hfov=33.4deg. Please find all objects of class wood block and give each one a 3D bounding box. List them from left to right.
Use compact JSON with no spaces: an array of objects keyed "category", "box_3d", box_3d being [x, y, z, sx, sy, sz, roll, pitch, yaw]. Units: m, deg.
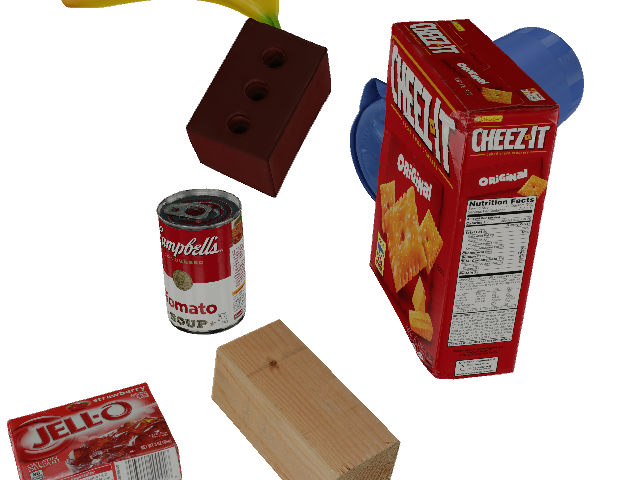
[{"category":"wood block","box_3d":[-0.020,0.192,1.150,0.090,0.090,0.206,-23,50,-32]}]

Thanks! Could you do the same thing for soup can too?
[{"category":"soup can","box_3d":[-0.097,0.017,0.876,0.068,0.102,0.068,0,29,0]}]

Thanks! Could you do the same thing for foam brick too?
[{"category":"foam brick","box_3d":[-0.034,-0.075,0.611,0.053,0.078,0.051,23,-15,11]}]

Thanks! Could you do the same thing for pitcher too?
[{"category":"pitcher","box_3d":[0.159,-0.112,1.052,0.145,0.149,0.242,28,46,34]}]

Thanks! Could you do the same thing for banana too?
[{"category":"banana","box_3d":[-0.114,-0.206,0.870,0.198,0.069,0.037,11,-41,16]}]

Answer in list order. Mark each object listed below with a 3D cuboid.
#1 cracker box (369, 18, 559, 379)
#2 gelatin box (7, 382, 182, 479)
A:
[{"category":"cracker box","box_3d":[0.094,-0.032,0.777,0.072,0.214,0.164,-6,32,-13]},{"category":"gelatin box","box_3d":[-0.135,0.123,0.631,0.089,0.030,0.073,-13,27,-18]}]
